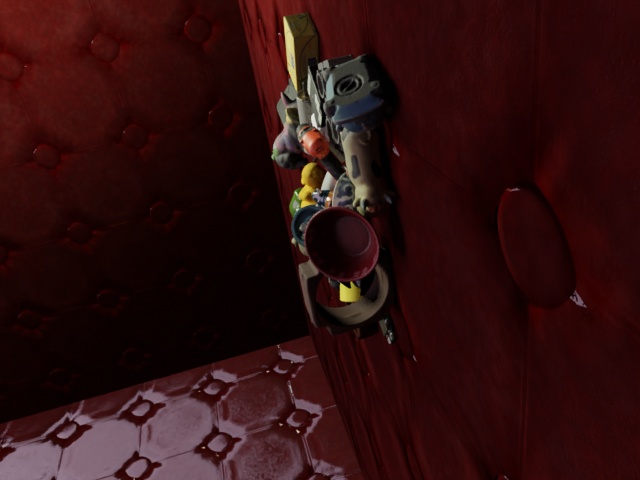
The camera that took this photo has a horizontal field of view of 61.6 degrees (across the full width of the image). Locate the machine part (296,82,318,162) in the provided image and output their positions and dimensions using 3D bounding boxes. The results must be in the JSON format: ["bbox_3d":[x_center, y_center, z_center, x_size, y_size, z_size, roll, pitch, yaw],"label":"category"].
[{"bbox_3d":[-0.016,-0.319,1.453,0.079,0.079,0.242,-114,11,-48],"label":"machine part"}]

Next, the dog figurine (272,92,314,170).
[{"bbox_3d":[-0.081,-0.318,1.552,0.219,0.192,0.108,55,-162,-53],"label":"dog figurine"}]

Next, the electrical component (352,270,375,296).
[{"bbox_3d":[0.109,0.082,1.352,0.119,0.048,0.074,-121,36,-62],"label":"electrical component"}]

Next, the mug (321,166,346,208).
[{"bbox_3d":[0.047,-0.144,1.376,0.107,0.081,0.109,100,-174,-48],"label":"mug"}]

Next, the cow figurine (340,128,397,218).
[{"bbox_3d":[0.091,-0.135,1.039,0.127,0.085,0.194,-108,6,-69],"label":"cow figurine"}]

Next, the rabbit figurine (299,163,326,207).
[{"bbox_3d":[-0.007,-0.156,1.600,0.162,0.122,0.173,-89,-12,-54],"label":"rabbit figurine"}]

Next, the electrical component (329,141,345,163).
[{"bbox_3d":[0.051,-0.228,1.284,0.078,0.045,0.102,46,173,1],"label":"electrical component"}]

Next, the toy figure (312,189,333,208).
[{"bbox_3d":[0.047,-0.079,1.309,0.155,0.058,0.064,37,118,23],"label":"toy figure"}]

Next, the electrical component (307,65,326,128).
[{"bbox_3d":[0.013,-0.336,1.287,0.115,0.058,0.134,95,159,-74],"label":"electrical component"}]

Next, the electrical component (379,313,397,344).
[{"bbox_3d":[0.167,0.211,1.341,0.063,0.021,0.094,91,163,-62],"label":"electrical component"}]

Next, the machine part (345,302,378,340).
[{"bbox_3d":[0.116,0.204,1.572,0.179,0.056,0.179,167,89,-83],"label":"machine part"}]

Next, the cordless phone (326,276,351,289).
[{"bbox_3d":[0.067,0.014,1.324,0.088,0.184,0.147,31,179,-22],"label":"cordless phone"}]

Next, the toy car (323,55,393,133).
[{"bbox_3d":[0.066,-0.242,0.944,0.102,0.109,0.162,58,-163,-48],"label":"toy car"}]

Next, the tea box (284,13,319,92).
[{"bbox_3d":[-0.046,-0.483,1.390,0.169,0.068,0.098,89,165,-56],"label":"tea box"}]

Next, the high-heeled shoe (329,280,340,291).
[{"bbox_3d":[0.052,0.048,1.796,0.145,0.086,0.249,41,-142,-40],"label":"high-heeled shoe"}]

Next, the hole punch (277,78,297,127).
[{"bbox_3d":[-0.061,-0.409,1.640,0.115,0.092,0.142,-53,42,41],"label":"hole punch"}]

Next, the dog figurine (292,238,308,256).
[{"bbox_3d":[0.012,0.049,1.621,0.121,0.172,0.191,68,-172,-50],"label":"dog figurine"}]

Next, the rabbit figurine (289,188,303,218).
[{"bbox_3d":[-0.024,-0.069,1.739,0.170,0.121,0.159,47,119,24],"label":"rabbit figurine"}]

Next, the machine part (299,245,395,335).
[{"bbox_3d":[0.061,0.099,1.216,0.087,0.201,0.201,-125,21,-61],"label":"machine part"}]

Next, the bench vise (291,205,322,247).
[{"bbox_3d":[0.004,-0.012,1.458,0.224,0.129,0.240,50,-172,11],"label":"bench vise"}]
